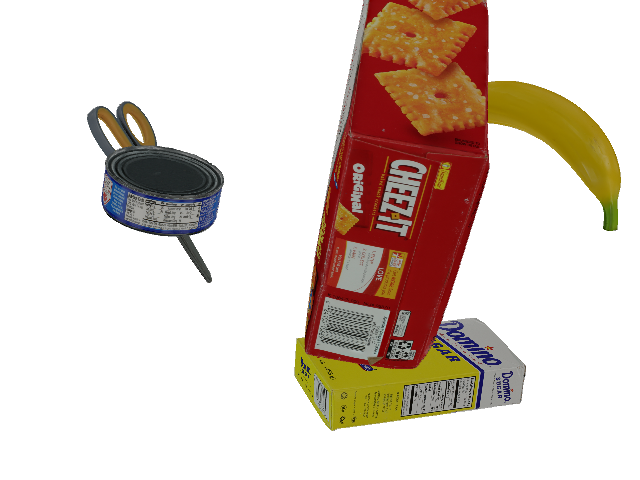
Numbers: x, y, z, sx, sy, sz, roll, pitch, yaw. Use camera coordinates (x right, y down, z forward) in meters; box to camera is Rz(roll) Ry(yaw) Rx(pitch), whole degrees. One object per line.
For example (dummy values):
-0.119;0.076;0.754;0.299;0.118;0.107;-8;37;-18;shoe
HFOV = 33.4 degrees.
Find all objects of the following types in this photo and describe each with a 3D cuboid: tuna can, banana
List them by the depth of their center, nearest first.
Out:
-0.115;-0.036;0.772;0.086;0.034;0.086;11;26;-5;tuna can
0.174;-0.087;0.855;0.037;0.070;0.198;4;31;-42;banana

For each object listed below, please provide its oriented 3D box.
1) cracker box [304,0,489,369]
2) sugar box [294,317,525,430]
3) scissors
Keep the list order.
0.046;-0.062;0.588;0.072;0.213;0.164;10;-44;0;cracker box
0.075;0.110;0.911;0.176;0.048;0.093;-8;26;-18;sugar box
-0.158;-0.058;1.061;0.016;0.201;0.096;-25;26;25;scissors
